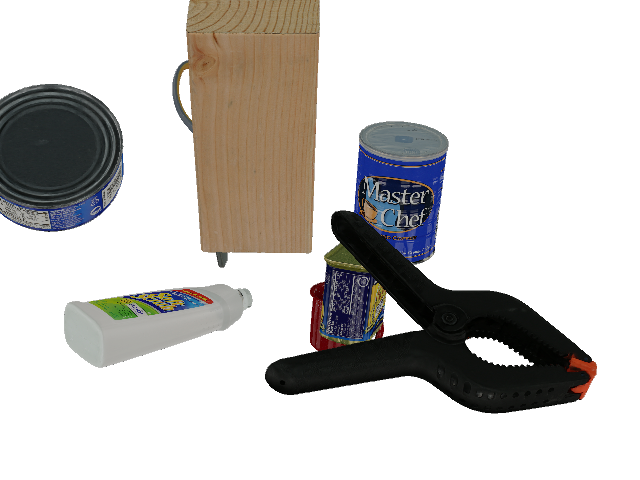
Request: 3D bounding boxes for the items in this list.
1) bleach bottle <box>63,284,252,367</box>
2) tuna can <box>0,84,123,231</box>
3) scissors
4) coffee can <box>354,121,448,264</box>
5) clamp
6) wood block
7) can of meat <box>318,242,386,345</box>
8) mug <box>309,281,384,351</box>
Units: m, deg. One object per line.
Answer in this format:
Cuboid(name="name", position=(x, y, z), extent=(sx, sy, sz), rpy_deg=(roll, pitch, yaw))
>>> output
Cuboid(name="bleach bottle", position=(-0.203, 0.099, 1.408), extent=(0.250, 0.068, 0.103), rpy_deg=(-13, 28, -39))
Cuboid(name="tuna can", position=(-0.160, -0.049, 0.637), extent=(0.086, 0.086, 0.034), rpy_deg=(0, -28, -8))
Cuboid(name="scissors", position=(-0.086, -0.082, 1.035), extent=(0.096, 0.202, 0.016), rpy_deg=(-17, -3, -24))
Cuboid(name="coffee can", position=(0.091, -0.056, 1.249), extent=(0.103, 0.140, 0.103), rpy_deg=(3, 28, -2))
Cuboid(name="clamp", position=(0.074, 0.069, 0.708), extent=(0.210, 0.036, 0.164), rpy_deg=(22, 48, 11))
Cuboid(name="wood block", position=(-0.049, -0.094, 0.807), extent=(0.091, 0.206, 0.090), rpy_deg=(1, 44, -1))
Cuboid(name="can of meat", position=(0.036, 0.052, 1.082), extent=(0.057, 0.084, 0.102), rpy_deg=(10, 14, 14))
Cuboid(name="mug", position=(0.038, 0.115, 1.505), extent=(0.117, 0.081, 0.093), rpy_deg=(16, 22, 29))
